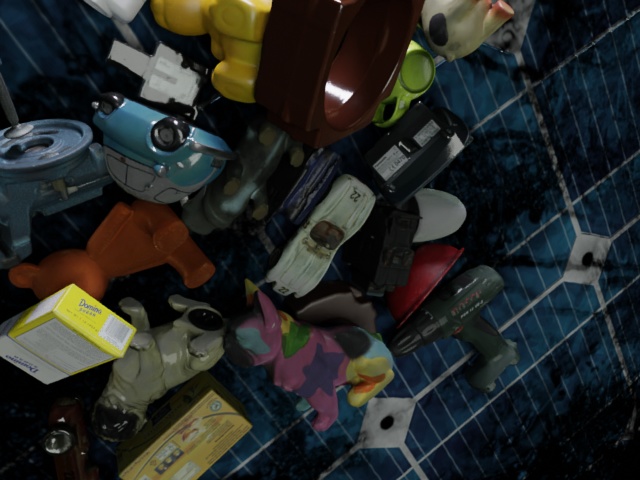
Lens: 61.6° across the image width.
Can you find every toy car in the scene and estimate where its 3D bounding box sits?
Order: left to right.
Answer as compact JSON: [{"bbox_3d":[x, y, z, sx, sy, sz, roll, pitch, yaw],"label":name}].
[{"bbox_3d":[-0.323,0.300,0.712,0.053,0.089,0.202,-7,107,-17],"label":"toy car"},{"bbox_3d":[-0.186,-0.094,0.605,0.162,0.109,0.103,23,96,13],"label":"toy car"},{"bbox_3d":[-0.002,-0.002,0.766,0.073,0.056,0.201,32,101,-28],"label":"toy car"}]

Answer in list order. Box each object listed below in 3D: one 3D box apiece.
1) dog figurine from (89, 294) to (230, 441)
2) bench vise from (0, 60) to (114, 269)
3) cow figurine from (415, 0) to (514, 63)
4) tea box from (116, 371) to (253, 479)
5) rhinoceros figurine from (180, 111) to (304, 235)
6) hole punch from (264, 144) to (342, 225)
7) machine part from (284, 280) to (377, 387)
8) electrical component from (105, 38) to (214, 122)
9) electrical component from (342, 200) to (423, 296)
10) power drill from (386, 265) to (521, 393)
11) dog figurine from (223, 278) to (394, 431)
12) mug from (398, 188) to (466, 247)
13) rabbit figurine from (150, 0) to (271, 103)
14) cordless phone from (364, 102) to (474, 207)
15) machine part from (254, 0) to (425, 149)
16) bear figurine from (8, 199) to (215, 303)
[{"bbox_3d":[-0.212,0.183,0.733,0.172,0.121,0.190,9,116,-22],"label":"dog figurine"},{"bbox_3d":[-0.338,-0.096,0.560,0.224,0.129,0.240,-21,130,-24],"label":"bench vise"},{"bbox_3d":[0.151,-0.300,0.689,0.085,0.195,0.127,17,133,-32],"label":"cow figurine"},{"bbox_3d":[-0.195,0.283,0.773,0.169,0.068,0.098,-41,117,-9],"label":"tea box"},{"bbox_3d":[-0.105,-0.082,0.676,0.190,0.112,0.073,-49,135,12],"label":"rhinoceros figurine"},{"bbox_3d":[-0.025,-0.078,0.717,0.092,0.116,0.142,37,90,-36],"label":"hole punch"},{"bbox_3d":[0.011,0.151,0.829,0.179,0.056,0.179,-6,107,-22],"label":"machine part"},{"bbox_3d":[-0.194,-0.196,0.642,0.119,0.048,0.074,17,97,-26],"label":"electrical component"},{"bbox_3d":[0.086,0.012,0.786,0.058,0.115,0.134,9,100,-23],"label":"electrical component"},{"bbox_3d":[0.242,0.169,0.926,0.232,0.086,0.207,-43,109,-9],"label":"power drill"},{"bbox_3d":[-0.020,0.135,0.725,0.191,0.109,0.219,-33,109,-10],"label":"dog figurine"},{"bbox_3d":[0.167,-0.029,0.832,0.107,0.081,0.109,-4,131,-26],"label":"mug"},{"bbox_3d":[-0.107,-0.263,0.611,0.162,0.173,0.121,-59,160,-28],"label":"rabbit figurine"},{"bbox_3d":[0.156,-0.120,0.785,0.146,0.184,0.089,-44,76,21],"label":"cordless phone"},{"bbox_3d":[0.024,-0.218,0.598,0.201,0.087,0.200,-38,154,-48],"label":"machine part"},{"bbox_3d":[-0.249,0.033,0.645,0.196,0.132,0.120,-37,142,-16],"label":"bear figurine"}]
